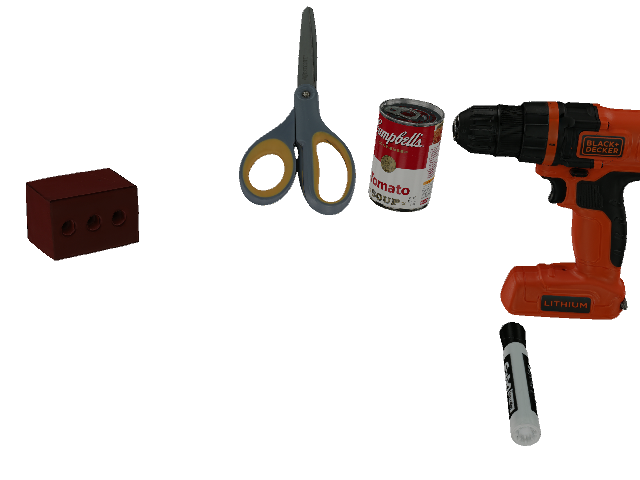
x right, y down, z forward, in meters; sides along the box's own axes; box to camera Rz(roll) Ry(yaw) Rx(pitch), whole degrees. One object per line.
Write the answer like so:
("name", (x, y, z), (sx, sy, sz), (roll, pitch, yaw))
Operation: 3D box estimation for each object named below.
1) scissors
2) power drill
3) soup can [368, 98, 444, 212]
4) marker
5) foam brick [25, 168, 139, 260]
("scissors", (-0.028, -0.101, 0.832), (0.096, 0.202, 0.016), (-13, -31, -7))
("power drill", (0.198, -0.026, 0.901), (0.184, 0.188, 0.057), (4, 28, 5))
("soup can", (0.089, -0.090, 1.120), (0.068, 0.102, 0.068), (5, 29, -3))
("marker", (0.136, 0.094, 0.730), (0.020, 0.020, 0.121), (0, 30, 6))
("foam brick", (-0.196, -0.023, 0.878), (0.078, 0.053, 0.051), (-14, 30, -33))
